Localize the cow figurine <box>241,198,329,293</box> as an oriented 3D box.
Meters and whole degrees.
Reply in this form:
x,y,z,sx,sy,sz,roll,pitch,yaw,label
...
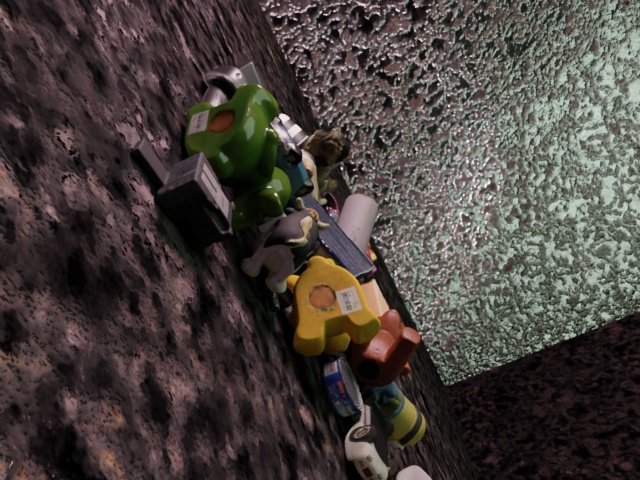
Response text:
x,y,z,sx,sy,sz,roll,pitch,yaw,label
-0.034,-0.009,0.715,0.068,0.098,0.167,38,29,-5,cow figurine

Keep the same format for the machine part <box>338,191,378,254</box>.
x,y,z,sx,sy,sz,roll,pitch,yaw,label
0.068,-0.014,1.121,0.079,0.079,0.243,59,38,-37,machine part

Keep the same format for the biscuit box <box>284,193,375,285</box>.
x,y,z,sx,sy,sz,roll,pitch,yaw,label
-0.002,-0.003,0.900,0.063,0.059,0.203,-21,64,-43,biscuit box

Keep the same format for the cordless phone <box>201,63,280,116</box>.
x,y,z,sx,sy,sz,roll,pitch,yaw,label
-0.136,-0.191,0.864,0.184,0.089,0.146,-84,151,-51,cordless phone

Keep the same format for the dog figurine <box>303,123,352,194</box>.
x,y,z,sx,sy,sz,roll,pitch,yaw,label
-0.014,-0.154,1.110,0.121,0.172,0.190,27,9,1,dog figurine

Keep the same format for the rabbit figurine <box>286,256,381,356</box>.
x,y,z,sx,sy,sz,roll,pitch,yaw,label
0.003,0.110,0.802,0.162,0.122,0.173,60,-9,31,rabbit figurine

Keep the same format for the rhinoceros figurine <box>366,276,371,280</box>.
x,y,z,sx,sy,sz,roll,pitch,yaw,label
0.080,0.041,1.485,0.112,0.073,0.190,-82,150,-54,rhinoceros figurine

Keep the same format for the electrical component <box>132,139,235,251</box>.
x,y,z,sx,sy,sz,roll,pitch,yaw,label
-0.136,-0.056,0.549,0.075,0.048,0.119,-99,164,-61,electrical component

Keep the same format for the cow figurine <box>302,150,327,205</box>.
x,y,z,sx,sy,sz,roll,pitch,yaw,label
-0.037,-0.089,1.047,0.127,0.086,0.194,-85,169,-49,cow figurine

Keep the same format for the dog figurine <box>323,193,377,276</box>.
x,y,z,sx,sy,sz,roll,pitch,yaw,label
0.040,-0.008,1.248,0.219,0.108,0.192,59,14,-19,dog figurine

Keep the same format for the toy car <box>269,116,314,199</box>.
x,y,z,sx,sy,sz,roll,pitch,yaw,label
-0.079,-0.112,0.829,0.109,0.103,0.161,57,-3,18,toy car

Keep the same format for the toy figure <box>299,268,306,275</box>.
x,y,z,sx,sy,sz,roll,pitch,yaw,label
0.013,0.116,0.929,0.064,0.058,0.154,-38,109,-41,toy figure

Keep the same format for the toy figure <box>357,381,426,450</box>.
x,y,z,sx,sy,sz,roll,pitch,yaw,label
0.126,0.303,0.968,0.180,0.089,0.082,60,16,-22,toy figure

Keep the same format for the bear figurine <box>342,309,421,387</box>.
x,y,z,sx,sy,sz,roll,pitch,yaw,label
0.115,0.166,0.935,0.196,0.120,0.131,-39,148,-63,bear figurine

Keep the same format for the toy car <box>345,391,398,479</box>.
x,y,z,sx,sy,sz,roll,pitch,yaw,label
0.075,0.297,0.816,0.073,0.056,0.202,58,8,-4,toy car

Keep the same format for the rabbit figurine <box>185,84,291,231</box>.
x,y,z,sx,sy,sz,roll,pitch,yaw,label
-0.083,-0.089,0.698,0.170,0.121,0.159,52,23,-48,rabbit figurine

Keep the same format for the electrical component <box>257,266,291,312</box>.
x,y,z,sx,sy,sz,roll,pitch,yaw,label
-0.062,0.066,0.732,0.063,0.021,0.094,57,12,-46,electrical component

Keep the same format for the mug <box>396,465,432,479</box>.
x,y,z,sx,sy,sz,roll,pitch,yaw,label
0.178,0.451,0.925,0.109,0.081,0.107,57,3,-23,mug
